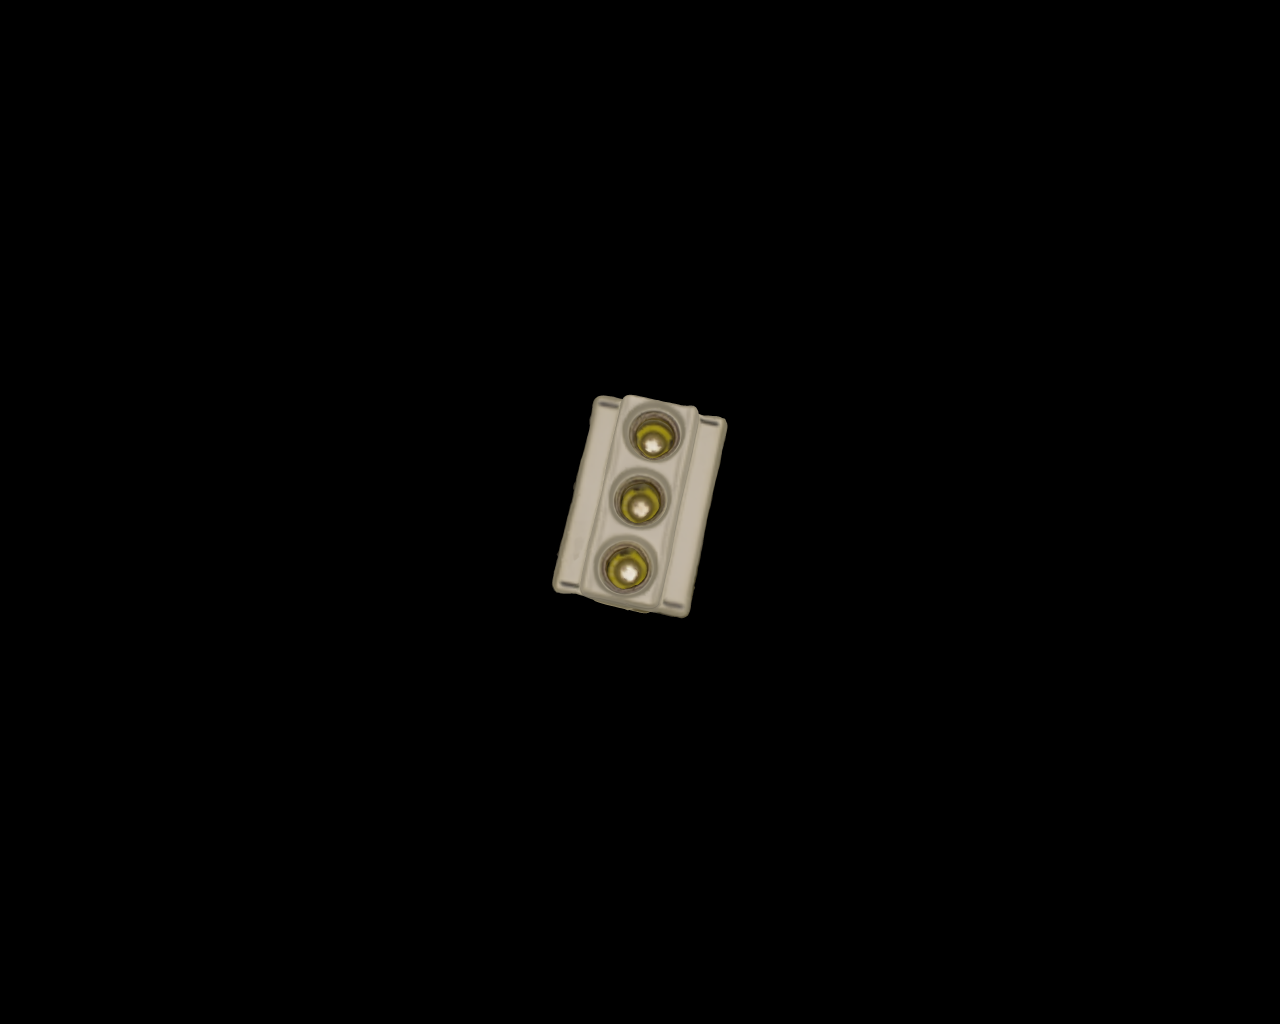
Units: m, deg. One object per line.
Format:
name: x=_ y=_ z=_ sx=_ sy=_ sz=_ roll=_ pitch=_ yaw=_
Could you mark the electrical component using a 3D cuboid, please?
electrical component: x=0.001 y=-0.003 z=0.650 sx=0.079 sy=0.121 sz=0.063 roll=11 pitch=-11 yaw=2
